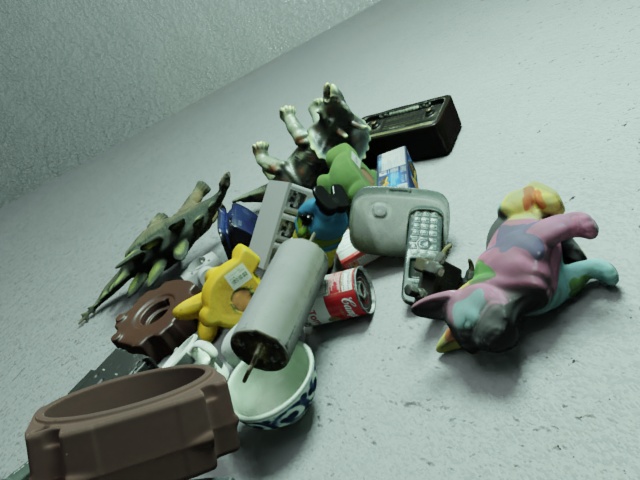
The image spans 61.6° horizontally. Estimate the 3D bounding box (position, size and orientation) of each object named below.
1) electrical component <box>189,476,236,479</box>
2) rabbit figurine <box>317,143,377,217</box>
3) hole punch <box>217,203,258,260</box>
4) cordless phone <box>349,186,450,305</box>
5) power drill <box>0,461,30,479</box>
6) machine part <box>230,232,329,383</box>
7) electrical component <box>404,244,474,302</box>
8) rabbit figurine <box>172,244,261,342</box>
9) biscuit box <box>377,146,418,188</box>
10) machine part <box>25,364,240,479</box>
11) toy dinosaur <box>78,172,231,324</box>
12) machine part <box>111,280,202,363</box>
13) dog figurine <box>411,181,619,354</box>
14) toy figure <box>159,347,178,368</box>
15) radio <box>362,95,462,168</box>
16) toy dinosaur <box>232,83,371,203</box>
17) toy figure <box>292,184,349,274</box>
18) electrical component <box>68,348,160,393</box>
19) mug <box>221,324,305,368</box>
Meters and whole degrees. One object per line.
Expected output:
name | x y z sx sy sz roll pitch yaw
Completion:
electrical component | -0.117 0.269 0.541 0.075 0.119 0.048 -19 31 24
rabbit figurine | 0.026 -0.061 0.980 0.170 0.121 0.159 -38 31 24
hole punch | -0.139 -0.008 1.016 0.092 0.115 0.142 -18 30 4
cordless phone | 0.109 0.014 0.773 0.147 0.088 0.184 5 54 10
power drill | -0.379 0.338 0.672 0.232 0.086 0.207 -38 1 -27
machine part | -0.047 0.078 0.687 0.079 0.079 0.243 -11 36 30
electrical component | 0.156 0.051 0.675 0.045 0.102 0.078 1 65 49
rabbit figurine | -0.152 0.096 0.887 0.162 0.121 0.173 -46 18 -11
biscuit box | 0.138 -0.090 0.942 0.059 0.062 0.203 -18 31 18
machine part | -0.201 0.201 0.584 0.201 0.087 0.201 -11 1 -22
toy dinosaur | -0.337 0.019 1.105 0.471 0.105 0.199 -40 12 25
machine part | -0.284 0.142 0.961 0.179 0.056 0.179 -21 30 12
dog figurine | 0.209 0.040 0.630 0.219 0.108 0.192 -30 29 4
toy figure | -0.240 0.221 0.790 0.154 0.064 0.058 -38 -4 -25
radio | 0.168 -0.220 1.110 0.230 0.073 0.131 -4 38 38
toy dinosaur | -0.038 -0.155 1.120 0.131 0.192 0.404 -6 -36 -45
toy figure | -0.005 -0.002 0.826 0.082 0.180 0.089 11 50 -12
electrical component | -0.327 0.238 0.843 0.115 0.058 0.134 -3 38 42
mug | -0.086 0.134 0.771 0.107 0.080 0.110 -27 32 23
